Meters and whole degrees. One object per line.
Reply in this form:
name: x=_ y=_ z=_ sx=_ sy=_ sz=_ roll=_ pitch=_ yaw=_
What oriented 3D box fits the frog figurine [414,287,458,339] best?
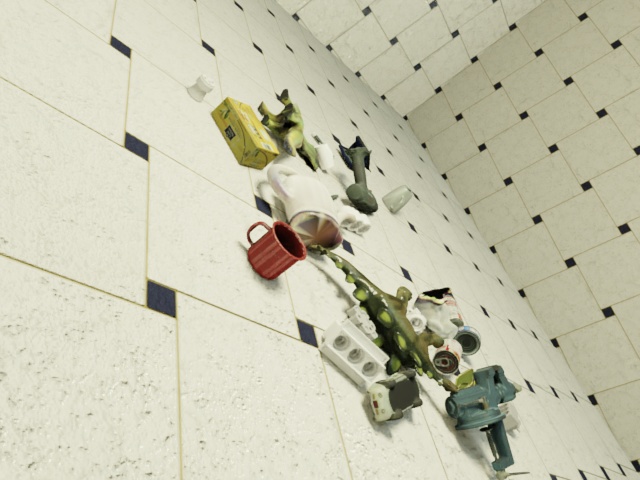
frog figurine: x=0.335 y=0.230 z=1.494 sx=0.139 sy=0.122 sz=0.158 roll=-64 pitch=149 yaw=-75

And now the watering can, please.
watering can: x=0.004 y=-0.064 z=1.277 sx=0.344 sy=0.103 sz=0.230 roll=31 pitch=30 yaw=-39

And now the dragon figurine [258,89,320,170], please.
dragon figurine: x=-0.064 y=-0.307 z=1.548 sx=0.239 sy=0.121 sz=0.420 roll=42 pitch=24 yaw=-42
